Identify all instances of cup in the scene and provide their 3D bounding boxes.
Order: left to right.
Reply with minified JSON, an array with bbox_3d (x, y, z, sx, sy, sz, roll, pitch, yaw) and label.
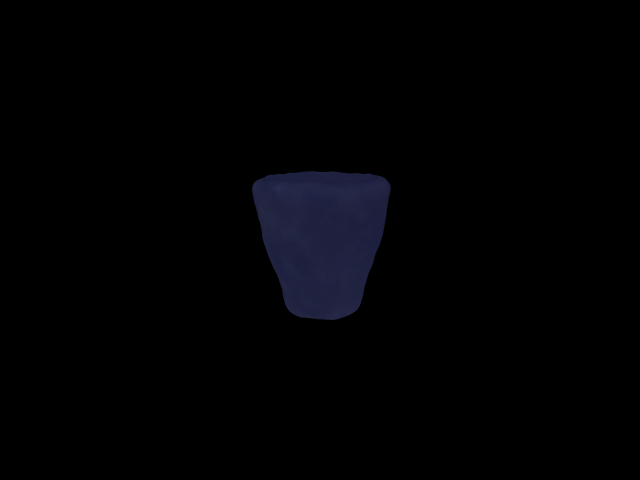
[{"bbox_3d":[0.004,0.001,0.400,0.091,0.095,0.118,2,12,12],"label":"cup"}]
